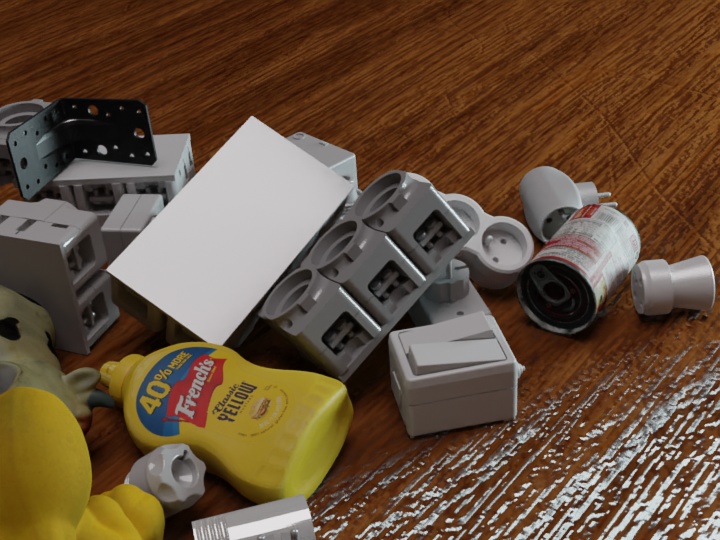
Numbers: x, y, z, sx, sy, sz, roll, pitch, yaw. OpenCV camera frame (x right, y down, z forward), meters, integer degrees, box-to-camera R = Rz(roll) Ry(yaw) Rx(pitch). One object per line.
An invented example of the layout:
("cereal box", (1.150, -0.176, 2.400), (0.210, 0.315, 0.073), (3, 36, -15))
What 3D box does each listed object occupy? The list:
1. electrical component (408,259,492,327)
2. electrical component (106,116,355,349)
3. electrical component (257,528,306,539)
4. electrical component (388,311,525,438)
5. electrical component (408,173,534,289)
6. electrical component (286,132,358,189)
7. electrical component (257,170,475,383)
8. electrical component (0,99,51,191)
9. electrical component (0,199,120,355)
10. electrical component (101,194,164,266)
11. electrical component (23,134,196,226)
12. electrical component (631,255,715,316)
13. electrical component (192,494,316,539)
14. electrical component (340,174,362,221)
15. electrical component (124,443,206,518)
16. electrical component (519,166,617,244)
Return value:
("electrical component", (0.068, 0.016, 0.849), (0.047, 0.075, 0.083), (-12, 34, -11))
("electrical component", (-0.103, -0.021, 0.873), (0.105, 0.060, 0.186), (35, 61, 7))
("electrical component", (-0.043, 0.177, 0.614), (0.066, 0.076, 0.047), (-9, 33, -7))
("electrical component", (0.073, 0.072, 0.776), (0.096, 0.061, 0.061), (-9, 33, -7))
("electrical component", (0.074, -0.026, 0.921), (0.138, 0.073, 0.052), (25, 66, 1))
("electrical component", (-0.060, -0.090, 1.052), (0.100, 0.048, 0.100), (-31, 41, -34))
("electrical component", (0.000, 0.000, 0.813), (0.150, 0.061, 0.089), (-48, 24, -10))
("electrical component", (-0.313, -0.121, 1.007), (0.050, 0.055, 0.089), (8, 35, 18))
("electrical component", (-0.300, -0.004, 0.897), (0.186, 0.105, 0.060), (9, 35, 19))
("electrical component", (-0.187, -0.033, 0.981), (0.077, 0.047, 0.065), (1, 34, 9))
("electrical component", (-0.242, -0.083, 1.050), (0.150, 0.061, 0.089), (-2, 33, 3))
("electrical component", (0.250, 0.013, 0.861), (0.055, 0.045, 0.045), (-5, 33, 0))
("electrical component", (-0.070, 0.169, 0.661), (0.081, 0.043, 0.043), (-12, 34, -11))
("electrical component", (-0.012, -0.056, 0.982), (0.048, 0.062, 0.048), (-3, 33, 2))
("electrical component", (-0.133, 0.141, 0.702), (0.062, 0.043, 0.043), (-32, 17, 35))
("electrical component", (0.193, -0.060, 0.981), (0.079, 0.043, 0.077), (-7, 33, -4))
